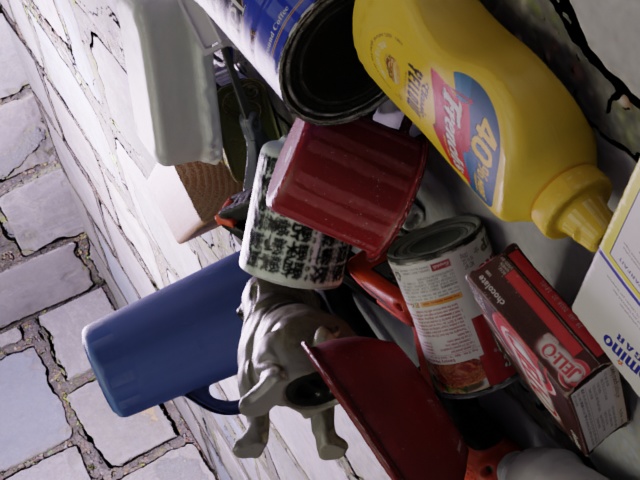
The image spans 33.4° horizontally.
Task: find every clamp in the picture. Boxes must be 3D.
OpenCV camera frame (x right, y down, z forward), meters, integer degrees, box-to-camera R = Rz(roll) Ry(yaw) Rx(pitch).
[{"bbox_3d":[0.015,0.059,1.023,0.210,0.036,0.165,67,163,-8],"label":"clamp"},{"bbox_3d":[-0.006,0.001,0.889,0.172,0.039,0.120,10,130,34],"label":"clamp"}]

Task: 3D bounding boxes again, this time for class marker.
[{"bbox_3d":[0.039,-0.050,0.812,0.121,0.020,0.020,50,159,40],"label":"marker"}]

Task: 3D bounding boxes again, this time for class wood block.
[{"bbox_3d":[-0.125,-0.062,1.183,0.090,0.090,0.206,64,164,0],"label":"wood block"}]

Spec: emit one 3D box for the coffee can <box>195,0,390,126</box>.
[{"bbox_3d":[-0.013,-0.153,0.666,0.140,0.102,0.103,52,160,37],"label":"coffee can"}]

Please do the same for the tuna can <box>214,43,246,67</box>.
[{"bbox_3d":[-0.088,-0.199,0.958,0.086,0.033,0.086,56,162,28],"label":"tuna can"}]

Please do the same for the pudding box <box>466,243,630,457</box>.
[{"bbox_3d":[0.131,0.064,0.604,0.090,0.039,0.113,55,-179,33],"label":"pudding box"}]

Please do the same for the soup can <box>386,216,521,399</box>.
[{"bbox_3d":[0.090,0.043,0.700,0.102,0.068,0.069,69,164,-14],"label":"soup can"}]

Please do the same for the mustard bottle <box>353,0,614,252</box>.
[{"bbox_3d":[0.089,-0.066,0.556,0.192,0.058,0.096,54,161,31],"label":"mustard bottle"}]

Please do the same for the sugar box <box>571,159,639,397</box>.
[{"bbox_3d":[0.168,0.016,0.458,0.093,0.048,0.176,57,166,25],"label":"sugar box"}]

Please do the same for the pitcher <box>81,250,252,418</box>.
[{"bbox_3d":[-0.123,0.107,1.156,0.149,0.242,0.145,-123,13,-45],"label":"pitcher"}]

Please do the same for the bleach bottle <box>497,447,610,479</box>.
[{"bbox_3d":[0.185,0.200,0.655,0.251,0.068,0.102,33,145,66],"label":"bleach bottle"}]

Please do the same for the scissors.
[{"bbox_3d":[-0.064,-0.083,0.940,0.016,0.096,0.201,2,148,24],"label":"scissors"}]

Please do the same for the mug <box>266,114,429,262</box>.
[{"bbox_3d":[0.020,-0.054,0.705,0.081,0.117,0.093,23,-172,-10],"label":"mug"}]

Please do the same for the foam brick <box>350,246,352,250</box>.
[{"bbox_3d":[-0.011,-0.022,0.954,0.051,0.053,0.078,44,155,52],"label":"foam brick"}]

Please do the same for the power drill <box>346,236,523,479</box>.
[{"bbox_3d":[0.082,0.093,0.830,0.185,0.057,0.187,29,145,59],"label":"power drill"}]

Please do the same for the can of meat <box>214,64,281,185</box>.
[{"bbox_3d":[-0.082,-0.115,1.030,0.084,0.057,0.102,43,154,58],"label":"can of meat"}]

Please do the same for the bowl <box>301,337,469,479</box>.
[{"bbox_3d":[0.053,0.122,0.731,0.162,0.055,0.162,56,176,6],"label":"bowl"}]
